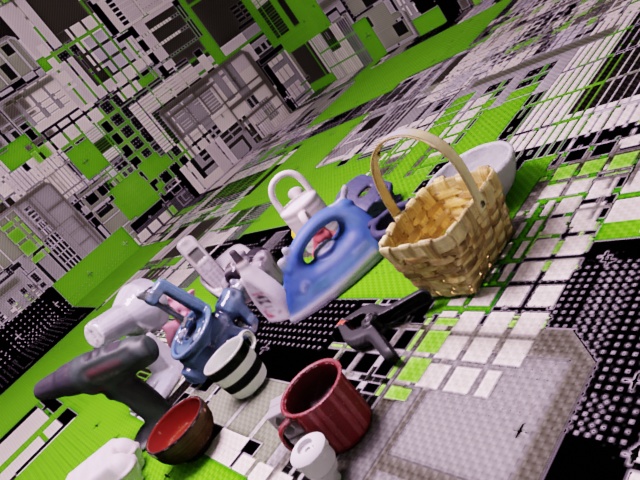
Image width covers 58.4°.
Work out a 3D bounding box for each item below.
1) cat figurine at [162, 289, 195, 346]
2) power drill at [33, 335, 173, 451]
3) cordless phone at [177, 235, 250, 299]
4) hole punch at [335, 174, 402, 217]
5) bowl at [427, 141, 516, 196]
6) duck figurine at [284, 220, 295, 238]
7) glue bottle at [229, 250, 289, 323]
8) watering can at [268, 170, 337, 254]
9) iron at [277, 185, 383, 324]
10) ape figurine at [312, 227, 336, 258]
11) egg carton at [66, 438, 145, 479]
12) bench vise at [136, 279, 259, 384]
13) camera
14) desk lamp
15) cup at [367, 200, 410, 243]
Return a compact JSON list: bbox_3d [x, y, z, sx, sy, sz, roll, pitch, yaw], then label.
[{"bbox_3d":[-0.333,0.180,1.352,0.127,0.118,0.067,-35,19,8],"label":"cat figurine"},{"bbox_3d":[-0.360,0.278,1.026,0.229,0.209,0.075,-35,19,8],"label":"power drill"},{"bbox_3d":[-0.251,0.044,1.418,0.148,0.185,0.094,-45,20,-22],"label":"cordless phone"},{"bbox_3d":[0.105,-0.091,1.242,0.109,0.091,0.100,-47,21,-26],"label":"hole punch"},{"bbox_3d":[0.266,-0.091,0.975,0.167,0.075,0.167,-33,19,13],"label":"bowl"},{"bbox_3d":[-0.051,-0.050,1.435,0.078,0.086,0.104,-48,22,-29],"label":"duck figurine"},{"bbox_3d":[-0.118,0.085,1.097,0.078,0.173,0.037,-20,25,41],"label":"glue bottle"},{"bbox_3d":[-0.043,-0.073,1.304,0.101,0.194,0.172,-42,19,-14],"label":"watering can"},{"bbox_3d":[0.005,0.022,1.075,0.258,0.142,0.118,-42,19,-13],"label":"iron"},{"bbox_3d":[0.011,0.004,1.184,0.077,0.092,0.076,-32,19,15],"label":"ape figurine"},{"bbox_3d":[-0.362,0.402,0.952,0.150,0.069,0.107,-39,19,-6],"label":"egg carton"},{"bbox_3d":[-0.243,0.140,1.119,0.121,0.220,0.208,-21,25,40],"label":"bench vise"},{"bbox_3d":[-0.151,0.061,1.329,0.143,0.101,0.137,-27,21,29],"label":"camera"},{"bbox_3d":[-0.378,0.212,1.204,0.117,0.214,0.203,-26,22,30],"label":"desk lamp"},{"bbox_3d":[0.137,-0.004,0.970,0.092,0.095,0.117,-47,21,-27],"label":"cup"}]
